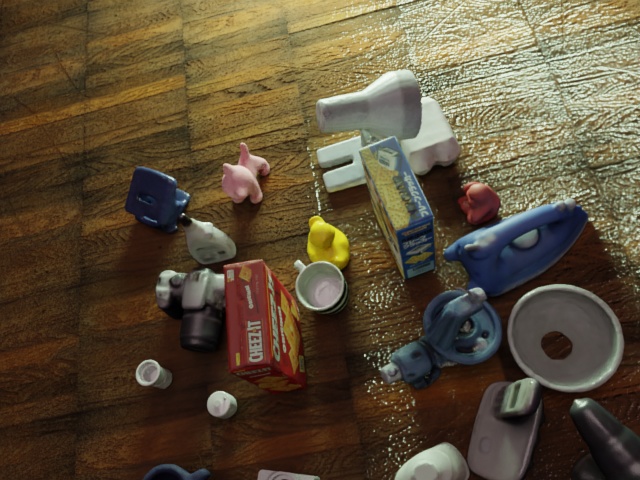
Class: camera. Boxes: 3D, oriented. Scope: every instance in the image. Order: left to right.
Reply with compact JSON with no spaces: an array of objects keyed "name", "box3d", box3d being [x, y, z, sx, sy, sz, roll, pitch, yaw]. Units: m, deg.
[{"name":"camera","box3d":[-0.226,0.125,1.019,0.143,0.101,0.137,0,67,12]}]

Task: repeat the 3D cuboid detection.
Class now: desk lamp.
[{"name":"desk lamp","box3d":[0.082,-0.196,1.030,0.203,0.214,0.118,-17,64,4]}]

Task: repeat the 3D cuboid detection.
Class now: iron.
[{"name":"iron","box3d":[0.337,-0.012,0.937,0.258,0.142,0.118,-28,64,-1]}]

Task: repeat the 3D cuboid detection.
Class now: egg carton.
[{"name":"egg carton","box3d":[0.195,-0.198,1.088,0.107,0.069,0.150,-21,64,2]}]

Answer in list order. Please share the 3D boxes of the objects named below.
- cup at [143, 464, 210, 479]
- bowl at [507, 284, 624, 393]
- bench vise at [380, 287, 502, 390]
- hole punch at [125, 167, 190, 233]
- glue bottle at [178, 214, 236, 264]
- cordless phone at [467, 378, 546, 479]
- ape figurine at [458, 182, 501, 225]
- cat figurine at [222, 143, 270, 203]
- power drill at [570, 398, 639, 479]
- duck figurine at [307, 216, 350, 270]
[{"name":"cup","box3d":[-0.215,0.396,0.902,0.118,0.095,0.091,-31,64,-2]},{"name":"bowl","box3d":[0.375,0.158,0.892,0.167,0.075,0.167,-4,66,10]},{"name":"bench vise","box3d":[0.190,0.152,0.853,0.121,0.220,0.207,37,79,24]},{"name":"hole punch","box3d":[-0.327,-0.079,1.135,0.108,0.091,0.101,19,72,19]},{"name":"glue bottle","box3d":[-0.213,-0.006,1.033,0.078,0.173,0.037,-12,65,7]},{"name":"cordless phone","box3d":[0.267,0.266,0.806,0.094,0.185,0.148,13,70,17]},{"name":"ape figurine","box3d":[0.278,-0.071,1.002,0.076,0.092,0.078,11,70,16]},{"name":"cat figurine","box3d":[-0.151,-0.125,1.102,0.067,0.118,0.128,3,67,13]},{"name":"power drill","box3d":[0.398,0.315,0.744,0.075,0.209,0.229,-38,65,-5]},{"name":"duck figurine","box3d":[0.009,0.004,1.030,0.077,0.086,0.104,-25,64,0]}]
